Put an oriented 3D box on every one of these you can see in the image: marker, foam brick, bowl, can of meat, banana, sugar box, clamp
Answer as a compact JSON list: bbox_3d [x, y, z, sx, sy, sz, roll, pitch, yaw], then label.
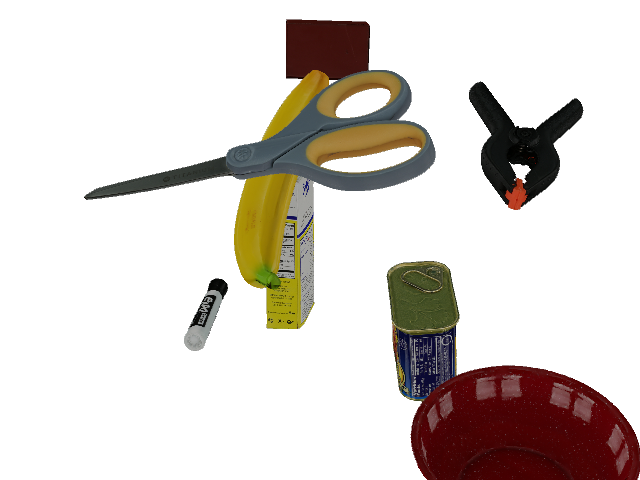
[{"bbox_3d":[-0.105,0.066,0.996,0.020,0.020,0.121,0,22,6],"label":"marker"},{"bbox_3d":[0.006,-0.176,0.985,0.078,0.051,0.053,2,15,-1],"label":"foam brick"},{"bbox_3d":[0.145,0.163,0.774,0.162,0.055,0.162,-1,35,0],"label":"bowl"},{"bbox_3d":[0.091,0.081,0.949,0.057,0.084,0.102,-4,33,2],"label":"can of meat"},{"bbox_3d":[-0.031,-0.039,0.814,0.070,0.197,0.037,-19,-40,42],"label":"banana"},{"bbox_3d":[-0.035,0.004,1.219,0.048,0.176,0.093,1,17,10],"label":"sugar box"},{"bbox_3d":[0.197,-0.103,1.094,0.120,0.039,0.171,13,45,15],"label":"clamp"}]

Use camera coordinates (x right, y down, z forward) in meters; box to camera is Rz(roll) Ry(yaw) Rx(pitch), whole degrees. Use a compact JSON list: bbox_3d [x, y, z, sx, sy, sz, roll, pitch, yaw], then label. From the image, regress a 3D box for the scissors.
[{"bbox_3d":[-0.032,-0.060,0.615,0.202,0.096,0.016,0,-40,18],"label":"scissors"}]
